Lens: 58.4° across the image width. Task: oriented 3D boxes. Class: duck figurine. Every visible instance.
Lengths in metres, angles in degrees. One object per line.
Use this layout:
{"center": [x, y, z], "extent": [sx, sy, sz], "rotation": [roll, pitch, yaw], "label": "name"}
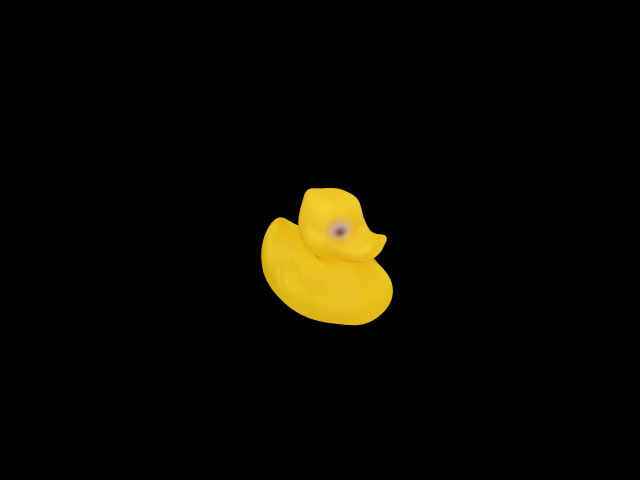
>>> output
{"center": [0.004, 0.001, 0.400], "extent": [0.104, 0.086, 0.078], "rotation": [26, 45, 28], "label": "duck figurine"}
